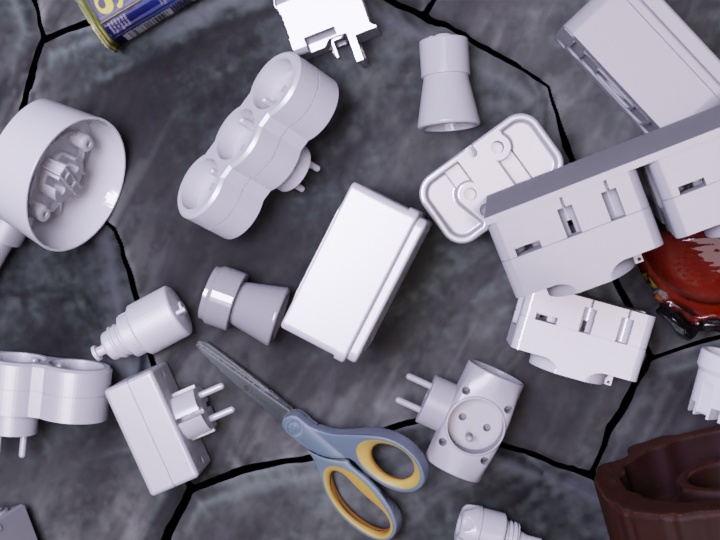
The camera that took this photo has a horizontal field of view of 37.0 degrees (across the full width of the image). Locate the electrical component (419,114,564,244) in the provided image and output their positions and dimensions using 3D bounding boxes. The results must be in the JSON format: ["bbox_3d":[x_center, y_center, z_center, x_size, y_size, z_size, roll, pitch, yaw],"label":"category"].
[{"bbox_3d":[0.090,-0.063,0.751,0.095,0.059,0.053,-36,91,5],"label":"electrical component"}]

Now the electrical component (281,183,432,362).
[{"bbox_3d":[0.000,0.000,0.736,0.056,0.109,0.108,27,95,4],"label":"electrical component"}]

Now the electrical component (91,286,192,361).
[{"bbox_3d":[-0.159,0.043,0.782,0.078,0.040,0.040,-28,92,5],"label":"electrical component"}]

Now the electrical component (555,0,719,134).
[{"bbox_3d":[0.194,-0.142,0.731,0.057,0.078,0.113,-43,90,8],"label":"electrical component"}]

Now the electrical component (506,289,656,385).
[{"bbox_3d":[0.153,0.046,0.758,0.089,0.050,0.055,16,94,2],"label":"electrical component"}]

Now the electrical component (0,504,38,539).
[{"bbox_3d":[-0.268,0.224,0.771,0.048,0.100,0.099,-19,92,17],"label":"electrical component"}]

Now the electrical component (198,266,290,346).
[{"bbox_3d":[-0.083,0.025,0.774,0.055,0.045,0.045,19,94,2],"label":"electrical component"}]

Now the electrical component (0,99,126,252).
[{"bbox_3d":[-0.214,-0.067,0.752,0.064,0.099,0.099,27,95,7],"label":"electrical component"}]

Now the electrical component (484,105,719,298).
[{"bbox_3d":[0.175,-0.045,0.654,0.186,0.105,0.060,-21,98,11],"label":"electrical component"}]

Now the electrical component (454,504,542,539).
[{"bbox_3d":[0.101,0.192,0.779,0.061,0.035,0.035,15,94,0],"label":"electrical component"}]

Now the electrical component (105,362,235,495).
[{"bbox_3d":[-0.129,0.107,0.780,0.076,0.047,0.083,-24,92,5],"label":"electrical component"}]

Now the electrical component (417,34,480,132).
[{"bbox_3d":[0.061,-0.133,0.758,0.044,0.044,0.065,-4,89,4],"label":"electrical component"}]

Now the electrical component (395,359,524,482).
[{"bbox_3d":[0.065,0.100,0.770,0.079,0.044,0.077,24,95,2],"label":"electrical component"}]

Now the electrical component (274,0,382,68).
[{"bbox_3d":[-0.023,-0.179,0.760,0.064,0.042,0.081,-20,92,8],"label":"electrical component"}]

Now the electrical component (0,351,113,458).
[{"bbox_3d":[-0.253,0.100,0.785,0.138,0.052,0.073,7,94,3],"label":"electrical component"}]

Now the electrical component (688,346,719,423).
[{"bbox_3d":[0.255,0.082,0.761,0.040,0.040,0.046,14,100,2],"label":"electrical component"}]

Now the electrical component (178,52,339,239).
[{"bbox_3d":[-0.060,-0.079,0.763,0.074,0.052,0.138,29,105,-39],"label":"electrical component"}]
